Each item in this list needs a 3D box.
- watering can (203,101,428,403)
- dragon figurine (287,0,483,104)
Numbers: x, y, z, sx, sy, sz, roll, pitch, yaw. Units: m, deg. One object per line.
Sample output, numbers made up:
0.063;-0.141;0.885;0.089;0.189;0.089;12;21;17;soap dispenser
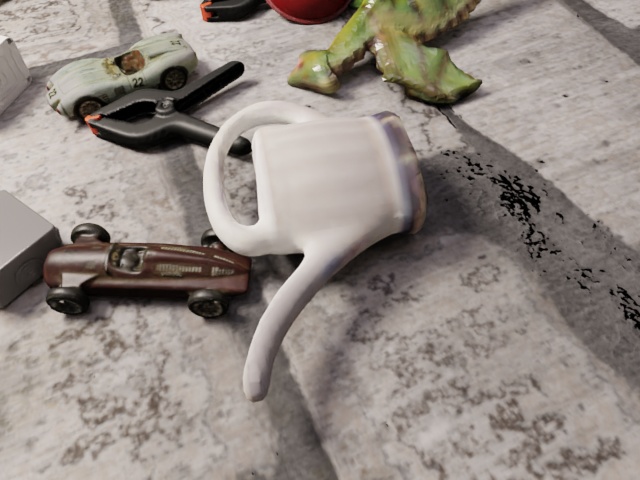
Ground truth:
0.002;-0.026;0.510;0.225;0.101;0.356;-9;53;-7;watering can
0.148;-0.291;0.734;0.411;0.120;0.246;-12;71;-6;dragon figurine
